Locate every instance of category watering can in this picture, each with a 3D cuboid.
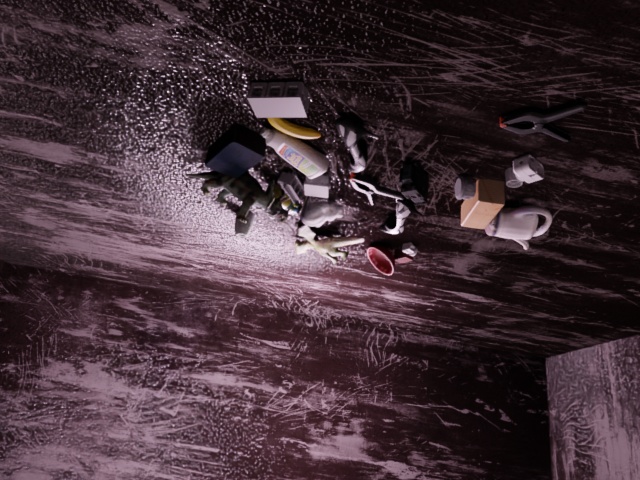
[{"bbox_3d":[0.724,-0.042,1.921,0.224,0.106,0.341,6,156,9],"label":"watering can"}]

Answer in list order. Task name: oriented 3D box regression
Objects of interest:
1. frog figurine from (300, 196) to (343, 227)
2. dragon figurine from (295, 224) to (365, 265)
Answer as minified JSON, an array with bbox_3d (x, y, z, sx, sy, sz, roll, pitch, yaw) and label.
[{"bbox_3d":[0.006,-0.102,2.019,0.159,0.125,0.134,20,136,1],"label":"frog figurine"},{"bbox_3d":[0.007,0.000,2.290,0.241,0.125,0.404,25,152,-18],"label":"dragon figurine"}]
